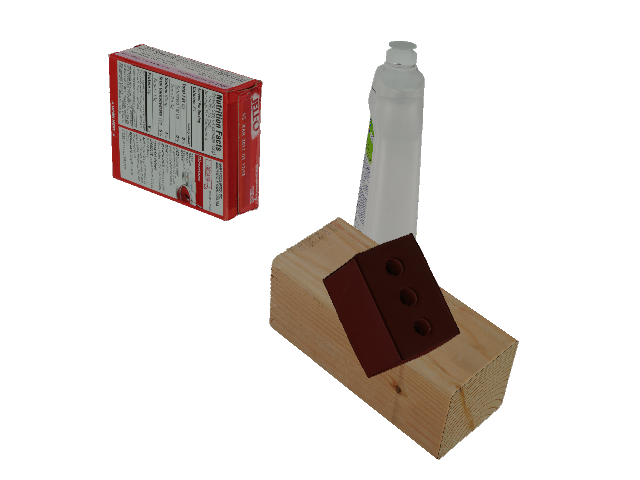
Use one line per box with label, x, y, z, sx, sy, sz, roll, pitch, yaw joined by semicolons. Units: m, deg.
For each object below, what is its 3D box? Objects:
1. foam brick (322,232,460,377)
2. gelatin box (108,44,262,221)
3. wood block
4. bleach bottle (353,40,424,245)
foam brick;0.047;0.045;0.723;0.052;0.078;0.051;-20;-10;-33
gelatin box;-0.073;-0.059;0.572;0.089;0.073;0.030;20;32;31
wood block;0.058;0.081;0.935;0.090;0.091;0.206;-33;54;-33
bleach bottle;0.074;-0.079;1.108;0.068;0.251;0.102;0;27;-8
